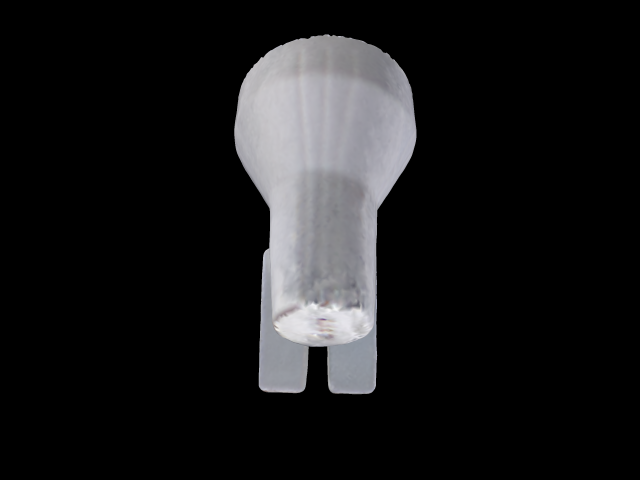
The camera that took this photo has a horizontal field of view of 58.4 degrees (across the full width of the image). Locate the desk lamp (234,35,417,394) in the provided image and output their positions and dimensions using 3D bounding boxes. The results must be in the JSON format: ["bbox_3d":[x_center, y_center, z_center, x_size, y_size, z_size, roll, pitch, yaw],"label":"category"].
[{"bbox_3d":[0.004,0.001,0.400,0.118,0.213,0.203,0,74,0],"label":"desk lamp"}]
